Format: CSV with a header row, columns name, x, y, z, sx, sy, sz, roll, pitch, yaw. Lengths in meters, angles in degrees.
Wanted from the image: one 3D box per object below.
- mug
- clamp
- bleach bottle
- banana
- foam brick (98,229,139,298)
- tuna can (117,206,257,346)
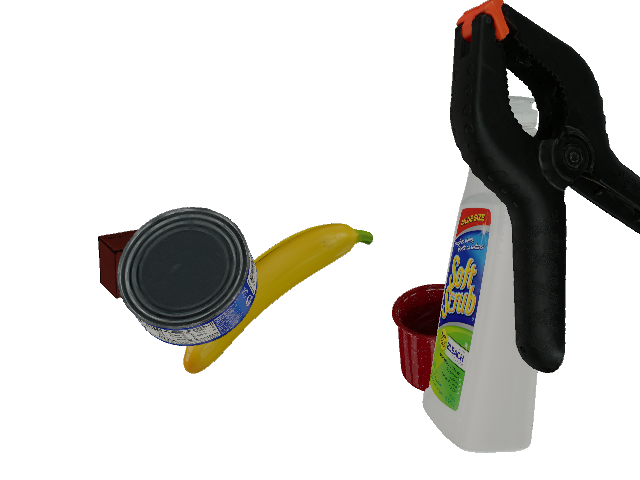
name,x,y,z,sx,sy,sz,roll,pitch,yaw
mug,0.128,0.098,1.118,0.093,0.081,0.117,11,37,25
clamp,0.105,-0.027,0.502,0.120,0.171,0.039,-41,9,-27
bleach bottle,0.126,0.021,0.776,0.068,0.251,0.103,1,14,-13
banana,-0.041,0.041,0.892,0.198,0.037,0.069,-35,-43,-2
foam brick,-0.181,0.020,1.086,0.078,0.051,0.053,-10,21,-28
tuna can,-0.084,0.024,0.683,0.086,0.086,0.033,0,-29,11
